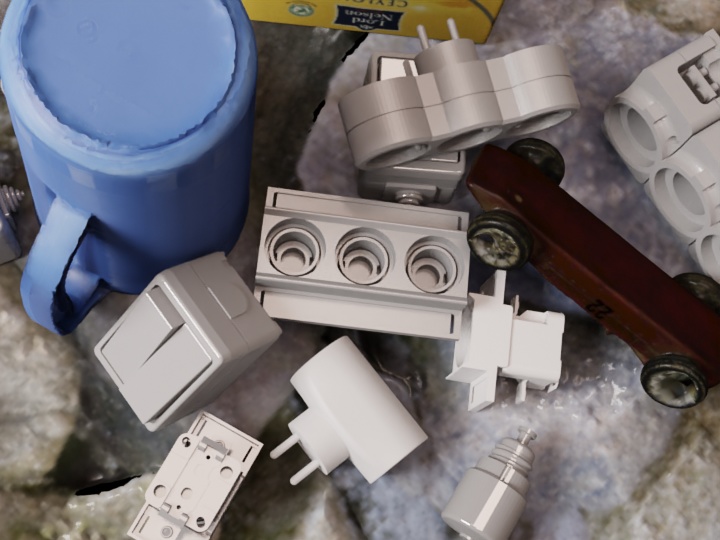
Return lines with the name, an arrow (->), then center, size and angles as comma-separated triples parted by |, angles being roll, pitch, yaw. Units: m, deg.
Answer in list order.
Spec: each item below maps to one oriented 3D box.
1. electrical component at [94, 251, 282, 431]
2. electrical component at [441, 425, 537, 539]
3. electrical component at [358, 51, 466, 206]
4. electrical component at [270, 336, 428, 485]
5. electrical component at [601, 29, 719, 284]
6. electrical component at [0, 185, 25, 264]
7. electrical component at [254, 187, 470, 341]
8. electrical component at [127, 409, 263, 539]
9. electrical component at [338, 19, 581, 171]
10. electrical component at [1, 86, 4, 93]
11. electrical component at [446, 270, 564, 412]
electrical component -> -0.104, 0.045, 0.608 | 0.061, 0.096, 0.061 | 53, 35, 9
electrical component -> 0.080, 0.127, 0.629 | 0.040, 0.040, 0.078 | 32, 72, 4
electrical component -> 0.033, -0.084, 0.676 | 0.062, 0.061, 0.096 | 4, 73, -5
electrical component -> -0.015, 0.092, 0.627 | 0.079, 0.044, 0.077 | -37, 81, -15
electrical component -> 0.224, -0.058, 0.674 | 0.062, 0.089, 0.150 | -30, 79, -14
electrical component -> -0.245, -0.031, 0.629 | 0.096, 0.061, 0.061 | -22, 77, -12
electrical component -> 0.000, 0.000, 0.646 | 0.121, 0.063, 0.078 | 7, 73, -4
electrical component -> -0.092, 0.121, 0.600 | 0.042, 0.063, 0.081 | 29, 72, 2
electrical component -> 0.054, -0.110, 0.627 | 0.138, 0.052, 0.073 | -14, 83, -10
electrical component -> -0.195, -0.130, 0.673 | 0.066, 0.048, 0.055 | 14, 65, -2
electrical component -> 0.090, 0.046, 0.655 | 0.064, 0.042, 0.081 | 10, 73, -7
